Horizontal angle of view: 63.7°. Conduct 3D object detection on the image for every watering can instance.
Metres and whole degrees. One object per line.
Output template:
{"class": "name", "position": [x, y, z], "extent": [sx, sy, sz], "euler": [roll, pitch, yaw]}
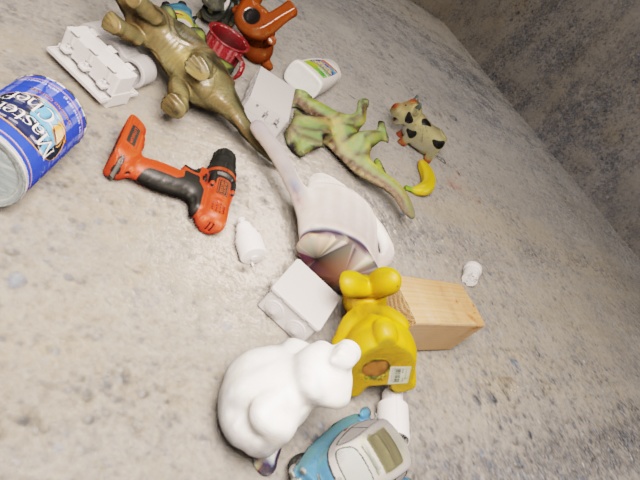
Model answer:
{"class": "watering can", "position": [0.003, -0.044, 0.865], "extent": [0.344, 0.102, 0.230], "euler": [37, 33, -23]}

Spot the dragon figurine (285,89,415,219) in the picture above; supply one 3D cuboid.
{"class": "dragon figurine", "position": [0.035, -0.202, 1.125], "extent": [0.243, 0.119, 0.419], "euler": [-5, 51, -27]}

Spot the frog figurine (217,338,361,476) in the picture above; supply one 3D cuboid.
{"class": "frog figurine", "position": [-0.035, 0.158, 0.561], "extent": [0.123, 0.156, 0.140], "euler": [41, 33, 0]}
